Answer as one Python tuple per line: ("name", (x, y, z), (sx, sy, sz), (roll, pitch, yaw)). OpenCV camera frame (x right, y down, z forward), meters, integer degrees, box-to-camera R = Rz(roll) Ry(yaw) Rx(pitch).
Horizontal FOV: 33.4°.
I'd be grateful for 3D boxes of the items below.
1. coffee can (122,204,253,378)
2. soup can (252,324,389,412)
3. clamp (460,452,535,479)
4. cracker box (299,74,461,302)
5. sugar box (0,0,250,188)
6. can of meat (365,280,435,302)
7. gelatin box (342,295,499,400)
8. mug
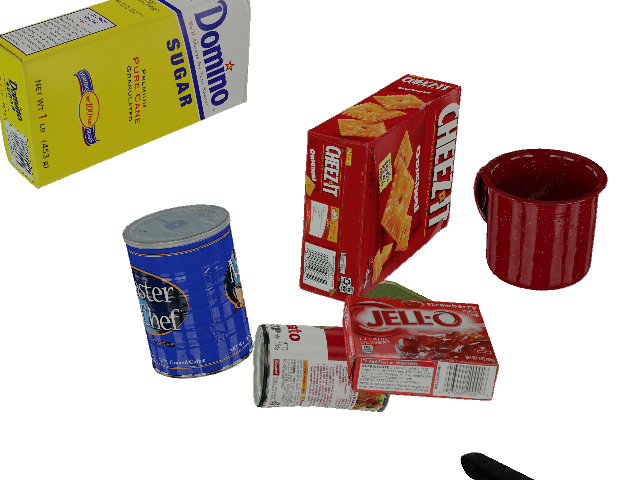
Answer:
("coffee can", (-0.127, 0.048, 1.033), (0.103, 0.140, 0.103), (-8, 20, 3))
("soup can", (0.000, 0.102, 0.856), (0.102, 0.068, 0.068), (3, -1, -11))
("clamp", (0.196, 0.238, 0.852), (0.210, 0.036, 0.164), (0, 34, 24))
("cracker box", (0.063, -0.056, 1.048), (0.072, 0.164, 0.213), (17, 29, 26))
("sugar box", (-0.124, -0.109, 0.698), (0.175, 0.093, 0.048), (-27, 48, -33))
("can of meat", (0.090, 0.105, 1.207), (0.102, 0.084, 0.057), (26, 33, 35))
("gelatin box", (0.060, 0.065, 0.664), (0.089, 0.030, 0.073), (5, 26, -4))
("mug", (0.162, -0.019, 0.832), (0.093, 0.081, 0.117), (-24, 36, -31))
